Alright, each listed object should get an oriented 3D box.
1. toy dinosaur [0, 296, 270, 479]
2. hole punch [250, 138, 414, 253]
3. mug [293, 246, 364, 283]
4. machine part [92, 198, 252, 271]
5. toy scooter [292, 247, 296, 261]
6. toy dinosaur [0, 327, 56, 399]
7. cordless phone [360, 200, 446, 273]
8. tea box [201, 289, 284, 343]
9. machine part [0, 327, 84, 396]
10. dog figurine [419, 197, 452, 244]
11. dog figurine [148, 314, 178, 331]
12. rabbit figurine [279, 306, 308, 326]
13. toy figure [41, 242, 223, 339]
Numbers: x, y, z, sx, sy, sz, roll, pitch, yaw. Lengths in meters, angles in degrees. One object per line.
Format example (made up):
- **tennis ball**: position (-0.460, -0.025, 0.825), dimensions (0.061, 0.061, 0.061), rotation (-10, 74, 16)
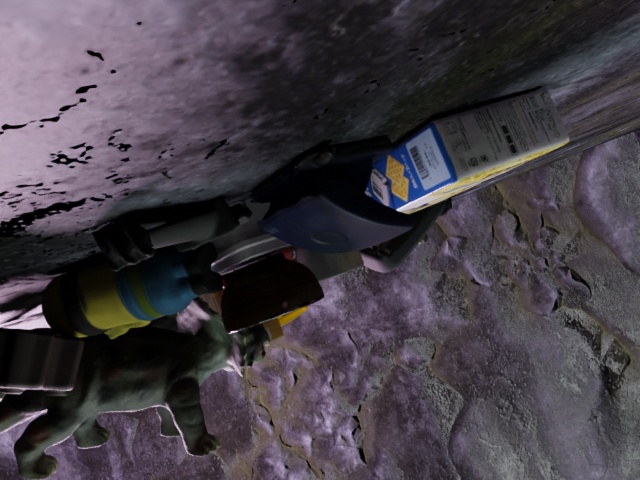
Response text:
- **toy dinosaur**: position (-0.242, 0.163, 0.644), dimensions (0.405, 0.192, 0.131), rotation (-3, 179, -19)
- **hole punch**: position (0.011, -0.031, 0.500), dimensions (0.116, 0.092, 0.142), rotation (-14, 177, -36)
- **mug**: position (-0.001, -0.002, 0.710), dimensions (0.081, 0.107, 0.109), rotation (-18, 180, -24)
- **machine part**: position (-0.123, -0.008, 0.466), dimensions (0.084, 0.039, 0.139), rotation (-13, -177, 31)
- **toy scooter**: position (-0.009, -0.012, 0.830), dimensions (0.184, 0.075, 0.135), rotation (-28, 175, 31)
- **toy dinosaur**: position (-0.381, 0.167, 0.756), dimensions (0.199, 0.105, 0.471), rotation (-16, 165, 35)
- **cordless phone**: position (0.100, -0.019, 0.809), dimensions (0.146, 0.089, 0.184), rotation (-51, 178, -9)
- **tea box**: position (-0.136, 0.090, 0.825), dimensions (0.068, 0.169, 0.098), rotation (-26, 173, 41)
- **machine part**: position (-0.317, 0.114, 0.508), dimensions (0.179, 0.056, 0.179), rotation (3, 162, 1)
- **dog figurine**: position (0.141, -0.057, 0.979), dimensions (0.172, 0.121, 0.190), rotation (-24, 164, -11)
- **dog figurine**: position (-0.220, 0.095, 0.995), dimensions (0.219, 0.108, 0.191), rotation (-25, 175, -13)
- **rabbit figurine**: position (-0.108, 0.119, 0.983), dimensions (0.122, 0.173, 0.162), rotation (29, -155, 32)
- **toy figure**: position (-0.195, 0.047, 0.549), dimensions (0.180, 0.082, 0.089), rotation (-14, 160, 15)
